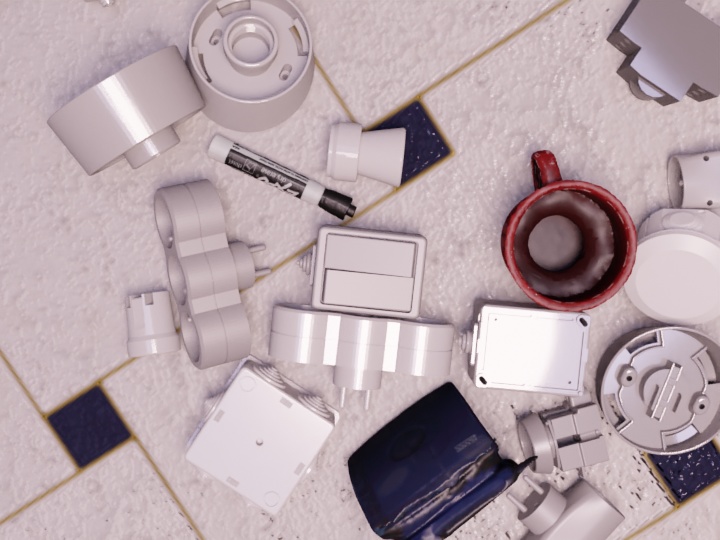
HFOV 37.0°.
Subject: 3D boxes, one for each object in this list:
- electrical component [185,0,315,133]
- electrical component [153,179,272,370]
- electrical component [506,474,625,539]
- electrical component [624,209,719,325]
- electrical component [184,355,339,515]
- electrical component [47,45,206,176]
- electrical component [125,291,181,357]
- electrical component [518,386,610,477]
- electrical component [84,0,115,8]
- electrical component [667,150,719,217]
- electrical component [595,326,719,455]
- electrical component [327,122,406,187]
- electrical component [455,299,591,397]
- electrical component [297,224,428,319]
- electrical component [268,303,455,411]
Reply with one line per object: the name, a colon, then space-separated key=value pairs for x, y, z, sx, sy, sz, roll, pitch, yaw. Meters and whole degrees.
electrical component: x=-0.083 y=-0.159 z=0.805 sx=0.099 sy=0.064 sz=0.099 roll=1 pitch=81 yaw=-6
electrical component: x=-0.103 y=-0.001 z=0.810 sx=0.074 sy=0.052 sz=0.138 roll=-14 pitch=93 yaw=-24
electrical component: x=0.148 y=0.191 z=0.825 sx=0.079 sy=0.043 sz=0.077 roll=42 pitch=93 yaw=-2
electrical component: x=0.237 y=-0.004 z=0.792 sx=0.080 sy=0.051 sz=0.080 roll=12 pitch=128 yaw=15
electrical component: x=-0.075 y=0.126 z=0.818 sx=0.100 sy=0.048 sz=0.099 roll=33 pitch=92 yaw=-3
electrical component: x=-0.163 y=-0.108 z=0.777 sx=0.108 sy=0.108 sz=0.060 roll=-31 pitch=99 yaw=2
electrical component: x=-0.159 y=0.041 z=0.818 sx=0.040 sy=0.040 sz=0.046 roll=-8 pitch=89 yaw=1
electrical component: x=0.153 y=0.128 z=0.820 sx=0.055 sy=0.048 sz=0.066 roll=-14 pitch=94 yaw=-6
electrical component: x=-0.201 y=-0.235 z=0.798 sx=0.043 sy=0.043 sz=0.081 roll=-20 pitch=93 yaw=1
electrical component: x=0.277 y=-0.051 z=0.809 sx=0.077 sy=0.043 sz=0.079 roll=-6 pitch=94 yaw=1
electrical component: x=0.227 y=0.088 z=0.808 sx=0.099 sy=0.064 sz=0.099 roll=0 pitch=93 yaw=0
electrical component: x=0.005 y=-0.087 z=0.807 sx=0.055 sy=0.045 sz=0.045 roll=6 pitch=94 yaw=0
electrical component: x=0.118 y=0.056 z=0.807 sx=0.096 sy=0.061 sz=0.061 roll=5 pitch=94 yaw=-1
electrical component: x=0.000 y=0.000 z=0.804 sx=0.096 sy=0.061 sz=0.061 roll=6 pitch=94 yaw=0
electrical component: x=-0.001 y=0.070 z=0.813 sx=0.138 sy=0.052 sz=0.073 roll=6 pitch=94 yaw=0
